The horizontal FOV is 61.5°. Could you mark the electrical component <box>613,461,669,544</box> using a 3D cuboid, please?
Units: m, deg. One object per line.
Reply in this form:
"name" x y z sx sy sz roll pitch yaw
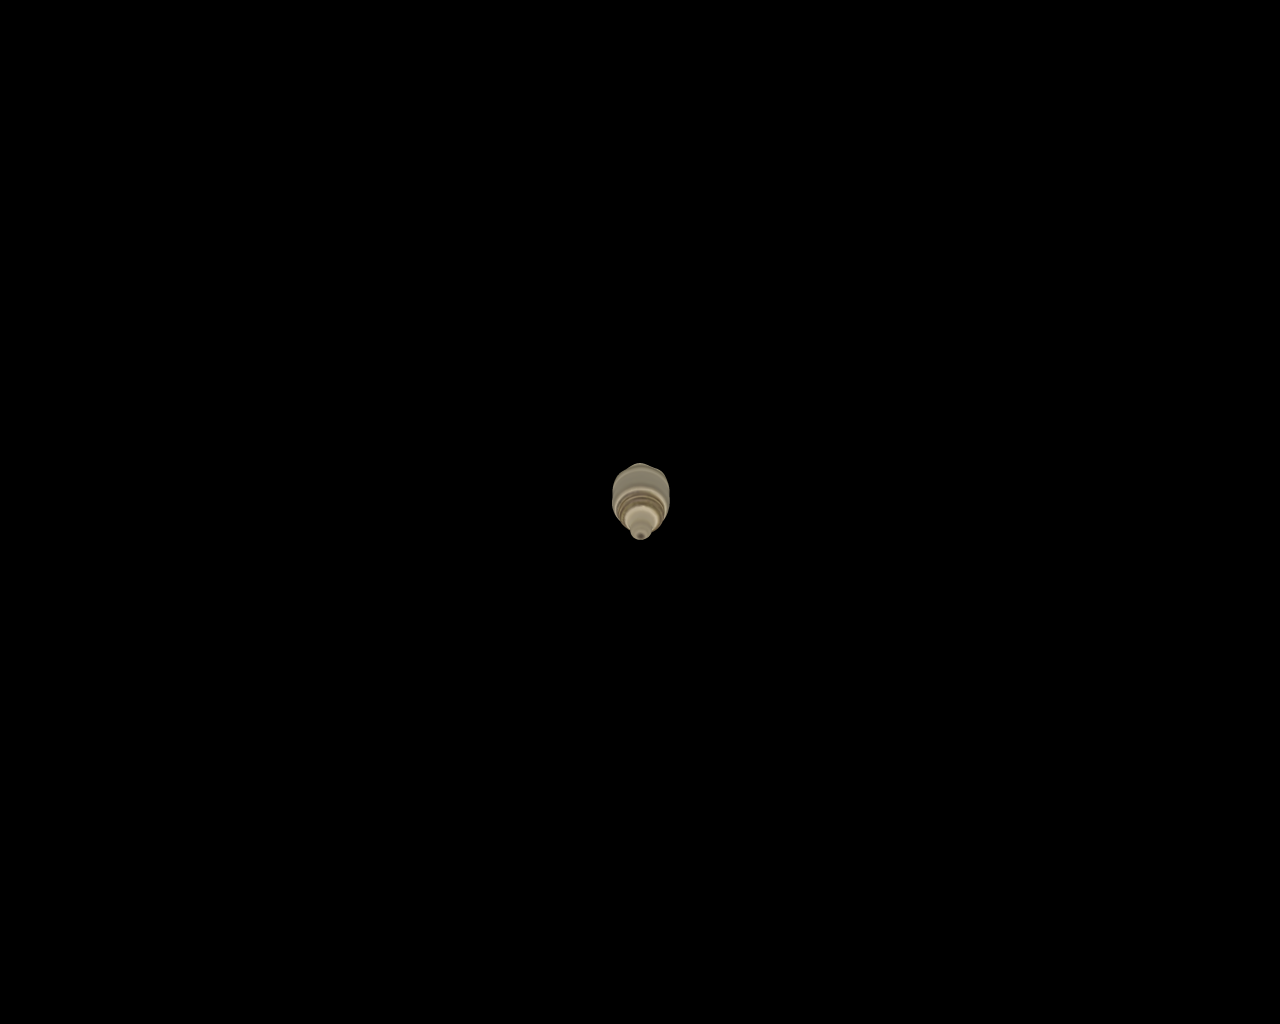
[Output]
"electrical component" 0.001 -0.003 0.650 0.035 0.035 0.061 0 34 0
